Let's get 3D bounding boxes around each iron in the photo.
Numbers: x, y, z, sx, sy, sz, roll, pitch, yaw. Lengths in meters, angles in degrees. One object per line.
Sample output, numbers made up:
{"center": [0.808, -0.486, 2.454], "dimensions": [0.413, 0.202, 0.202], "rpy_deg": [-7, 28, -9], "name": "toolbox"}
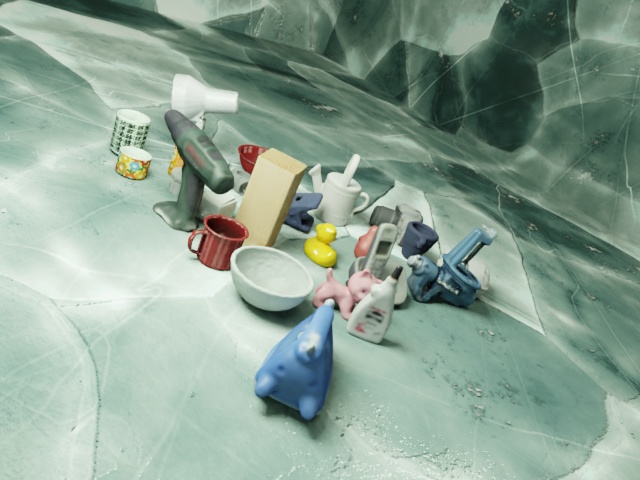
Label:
{"center": [-0.013, 0.166, 0.939], "dimensions": [0.118, 0.141, 0.258], "rpy_deg": [25, 25, 2], "name": "iron"}

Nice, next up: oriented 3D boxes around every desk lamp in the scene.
{"center": [-0.310, -0.315, 1.525], "dimensions": [0.203, 0.213, 0.118], "rpy_deg": [19, 26, -12], "name": "desk lamp"}

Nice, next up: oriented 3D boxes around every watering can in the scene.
{"center": [0.053, -0.145, 1.542], "dimensions": [0.173, 0.194, 0.100], "rpy_deg": [14, 27, -21], "name": "watering can"}

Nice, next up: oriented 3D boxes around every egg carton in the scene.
{"center": [0.382, 0.087, 1.531], "dimensions": [0.150, 0.069, 0.107], "rpy_deg": [28, 25, 7], "name": "egg carton"}

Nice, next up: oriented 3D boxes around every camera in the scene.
{"center": [0.217, -0.063, 1.639], "dimensions": [0.137, 0.101, 0.143], "rpy_deg": [22, 25, -6], "name": "camera"}

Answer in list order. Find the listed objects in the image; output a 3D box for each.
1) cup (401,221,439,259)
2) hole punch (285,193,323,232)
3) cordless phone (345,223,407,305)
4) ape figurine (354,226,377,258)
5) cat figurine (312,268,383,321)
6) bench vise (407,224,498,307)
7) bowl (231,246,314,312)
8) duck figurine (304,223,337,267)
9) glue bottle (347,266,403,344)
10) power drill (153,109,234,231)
{"center": [0.259, 0.015, 1.533], "dimensions": [0.091, 0.095, 0.118], "rpy_deg": [24, 25, -2], "name": "cup"}
{"center": [-0.052, -0.086, 1.455], "dimensions": [0.101, 0.091, 0.109], "rpy_deg": [24, 25, -1], "name": "hole punch"}
{"center": [0.148, 0.052, 1.255], "dimensions": [0.148, 0.185, 0.094], "rpy_deg": [5, 31, -36], "name": "cordless phone"}
{"center": [0.128, 0.007, 1.434], "dimensions": [0.076, 0.092, 0.077], "rpy_deg": [-1, 35, -42], "name": "ape figurine"}
{"center": [0.063, 0.097, 1.170], "dimensions": [0.128, 0.117, 0.067], "rpy_deg": [22, 25, -6], "name": "cat figurine"}
{"center": [0.318, 0.059, 1.352], "dimensions": [0.208, 0.219, 0.121], "rpy_deg": [4, 32, -36], "name": "bench vise"}
{"center": [-0.100, 0.085, 1.099], "dimensions": [0.167, 0.074, 0.167], "rpy_deg": [20, 25, -10], "name": "bowl"}
{"center": [0.012, 0.005, 1.342], "dimensions": [0.078, 0.086, 0.104], "rpy_deg": [7, 30, -33], "name": "duck figurine"}
{"center": [0.118, 0.120, 1.110], "dimensions": [0.078, 0.173, 0.037], "rpy_deg": [20, 25, -10], "name": "glue bottle"}
{"center": [-0.280, -0.137, 1.212], "dimensions": [0.229, 0.208, 0.076], "rpy_deg": [38, 28, 27], "name": "power drill"}
